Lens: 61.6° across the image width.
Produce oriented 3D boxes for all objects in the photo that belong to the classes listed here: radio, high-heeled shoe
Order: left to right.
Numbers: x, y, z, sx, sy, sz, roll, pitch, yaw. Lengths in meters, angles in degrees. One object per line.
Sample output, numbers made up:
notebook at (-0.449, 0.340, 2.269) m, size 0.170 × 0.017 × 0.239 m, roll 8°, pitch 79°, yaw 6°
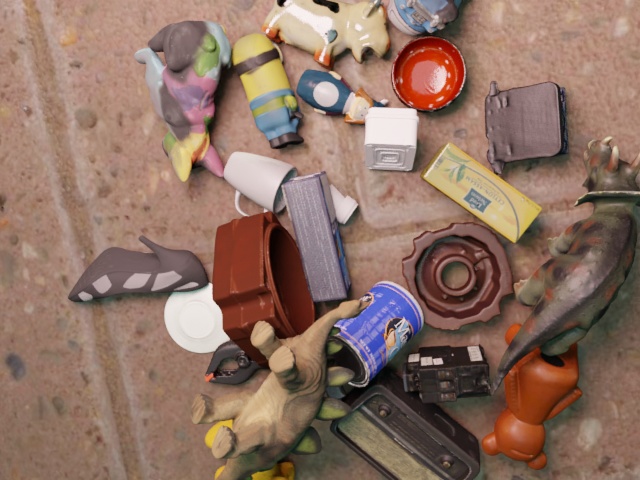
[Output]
high-heeled shoe at (-0.319, 0.077, 0.945) m, size 0.249 × 0.086 × 0.145 m, roll -30°, pitch 124°, yaw 27°
radio at (0.144, 0.326, 0.889) m, size 0.229 × 0.073 × 0.131 m, roll 39°, pitch 110°, yaw 0°

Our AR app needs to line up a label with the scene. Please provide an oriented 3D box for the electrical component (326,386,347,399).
electrical component at (0.009, 0.209, 0.914) m, size 0.075 × 0.048 × 0.119 m, roll -30°, pitch 93°, yaw 10°

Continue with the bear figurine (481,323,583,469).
bear figurine at (0.336, 0.255, 0.860) m, size 0.120 × 0.132 × 0.195 m, roll 14°, pitch 116°, yaw 6°

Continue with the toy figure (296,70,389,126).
toy figure at (0.039, -0.220, 0.858) m, size 0.154 × 0.058 × 0.064 m, roll 25°, pitch 138°, yaw 2°

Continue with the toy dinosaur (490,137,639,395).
toy dinosaur at (0.369, 0.040, 0.749) m, size 0.131 × 0.192 × 0.405 m, roll 28°, pitch 69°, yaw 14°

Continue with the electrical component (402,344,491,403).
electrical component at (0.200, 0.210, 0.857) m, size 0.134 × 0.115 × 0.058 m, roll -8°, pitch 93°, yaw 14°

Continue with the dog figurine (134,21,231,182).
dog figurine at (-0.197, -0.205, 0.843) m, size 0.192 × 0.108 × 0.219 m, roll -11°, pitch 94°, yaw 46°

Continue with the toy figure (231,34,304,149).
toy figure at (-0.080, -0.235, 0.853) m, size 0.082 × 0.089 × 0.180 m, roll -17°, pitch 92°, yaw 1°

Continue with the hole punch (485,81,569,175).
hole punch at (0.319, -0.176, 0.821) m, size 0.116 × 0.092 × 0.142 m, roll -1°, pitch 100°, yaw 37°

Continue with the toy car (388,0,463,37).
toy car at (0.152, -0.358, 0.799) m, size 0.109 × 0.103 × 0.162 m, roll 32°, pitch 56°, yaw -18°

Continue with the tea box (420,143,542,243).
tea box at (0.242, -0.075, 0.828) m, size 0.169 × 0.098 × 0.068 m, roll 36°, pitch 100°, yaw 0°

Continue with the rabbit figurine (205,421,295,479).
rabbit figurine at (-0.107, 0.352, 0.925) m, size 0.163 × 0.122 × 0.173 m, roll 15°, pitch 90°, yaw 17°

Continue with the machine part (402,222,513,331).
machine part at (0.218, 0.056, 0.867) m, size 0.179 × 0.056 × 0.179 m, roll 1°, pitch 96°, yaw 6°

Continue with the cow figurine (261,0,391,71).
cow figurine at (0.019, -0.335, 0.835) m, size 0.195 × 0.085 × 0.127 m, roll 26°, pitch 105°, yaw 4°

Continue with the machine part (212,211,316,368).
machine part at (-0.077, 0.073, 0.815) m, size 0.087 × 0.201 × 0.200 m, roll -15°, pitch 139°, yaw 14°

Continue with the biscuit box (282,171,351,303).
biscuit box at (-0.002, -0.003, 0.850) m, size 0.063 × 0.059 × 0.202 m, roll -9°, pitch 105°, yaw 15°

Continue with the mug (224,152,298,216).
mug at (-0.105, -0.091, 0.883) m, size 0.107 × 0.081 × 0.109 m, roll 28°, pitch 102°, yaw 14°

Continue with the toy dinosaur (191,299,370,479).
toy dinosaur at (-0.069, 0.254, 0.753) m, size 0.198 × 0.105 × 0.471 m, roll 22°, pitch 115°, yaw -40°
